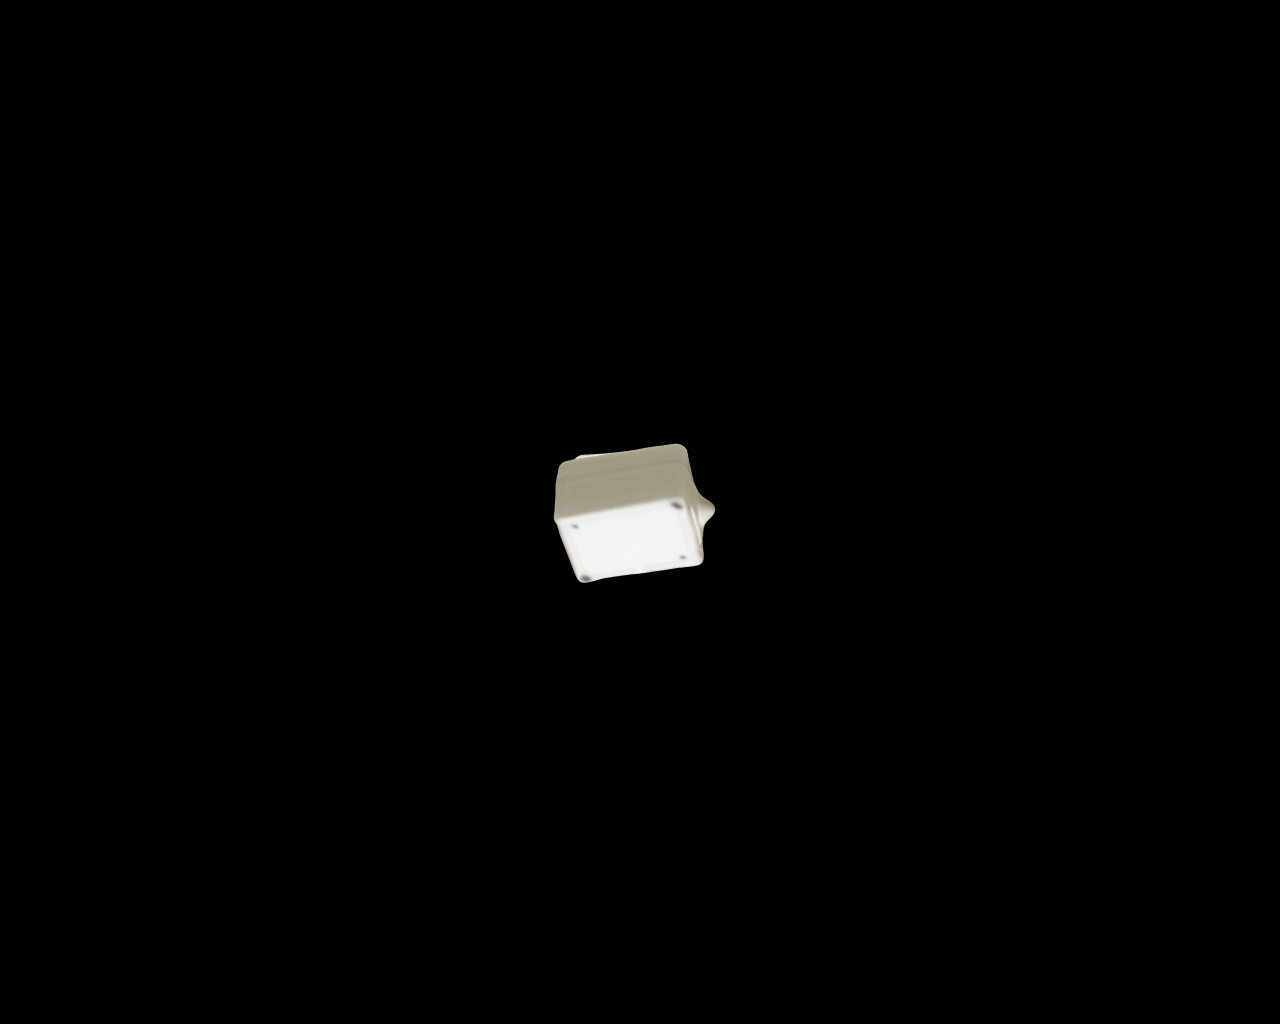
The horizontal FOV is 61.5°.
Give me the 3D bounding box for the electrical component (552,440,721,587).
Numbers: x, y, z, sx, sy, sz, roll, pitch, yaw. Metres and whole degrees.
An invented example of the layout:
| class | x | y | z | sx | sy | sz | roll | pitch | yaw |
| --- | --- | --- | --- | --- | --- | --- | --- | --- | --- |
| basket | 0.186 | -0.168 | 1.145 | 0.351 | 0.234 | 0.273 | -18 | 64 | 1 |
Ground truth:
| class | x | y | z | sx | sy | sz | roll | pitch | yaw |
| --- | --- | --- | --- | --- | --- | --- | --- | --- | --- |
| electrical component | 0.001 | -0.003 | 0.650 | 0.096 | 0.061 | 0.061 | -9 | 44 | 9 |
